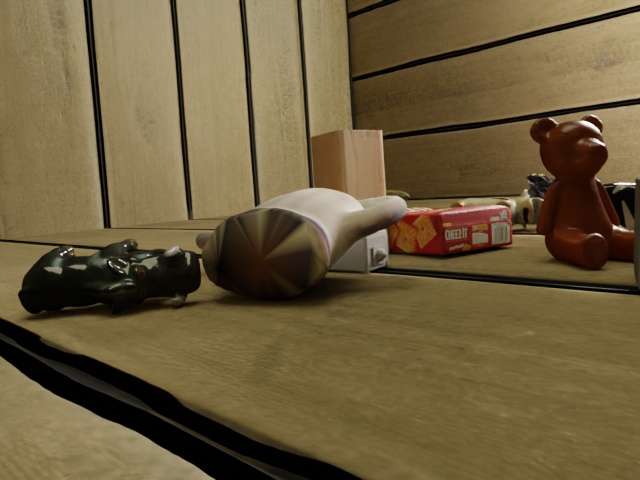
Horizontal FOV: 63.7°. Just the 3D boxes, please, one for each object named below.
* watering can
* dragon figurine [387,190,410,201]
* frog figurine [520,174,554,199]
[{"bbox_3d":[-0.066,0.002,0.646,0.346,0.103,0.227,-11,10,25],"label":"watering can"},{"bbox_3d":[0.004,-0.061,1.207,0.244,0.122,0.407,-13,-1,-26],"label":"dragon figurine"},{"bbox_3d":[0.557,-0.082,1.272,0.137,0.125,0.156,-12,-32,1],"label":"frog figurine"}]
